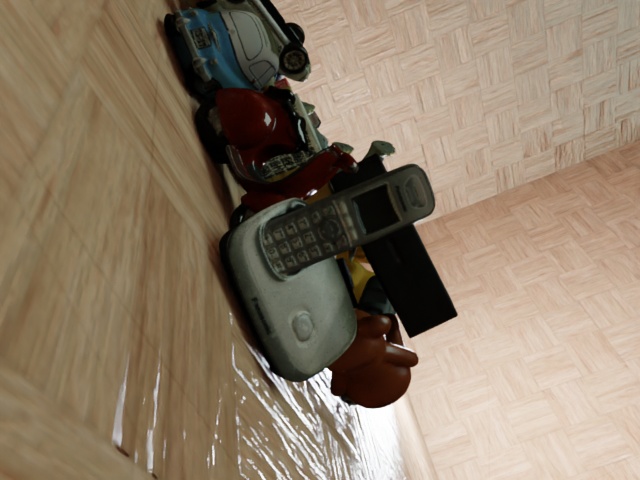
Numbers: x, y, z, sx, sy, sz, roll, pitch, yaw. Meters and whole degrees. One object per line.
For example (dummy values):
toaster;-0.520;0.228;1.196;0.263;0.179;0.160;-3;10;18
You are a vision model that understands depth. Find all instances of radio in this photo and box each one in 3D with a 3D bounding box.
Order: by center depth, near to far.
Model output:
radio;0.093;0.004;0.717;0.229;0.073;0.131;64;5;-4

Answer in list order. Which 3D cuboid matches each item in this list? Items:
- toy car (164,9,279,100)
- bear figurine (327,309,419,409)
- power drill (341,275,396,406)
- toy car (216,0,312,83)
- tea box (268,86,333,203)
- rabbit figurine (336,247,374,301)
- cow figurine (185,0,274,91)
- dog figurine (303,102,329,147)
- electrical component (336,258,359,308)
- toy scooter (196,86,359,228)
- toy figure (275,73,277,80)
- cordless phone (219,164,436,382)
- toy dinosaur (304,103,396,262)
toy car;-0.100;-0.211;0.606;0.161;0.103;0.109;3;64;-86
bear figurine;0.042;0.126;0.657;0.195;0.120;0.132;56;9;-45
power drill;0.084;0.187;0.864;0.207;0.086;0.232;65;34;-48
toy car;-0.075;-0.281;0.676;0.201;0.056;0.073;44;26;-40
tea box;-0.050;-0.107;0.725;0.068;0.098;0.169;44;23;-78
rabbit figurine;0.055;0.057;0.993;0.173;0.162;0.121;51;7;33
cow figurine;-0.126;-0.286;0.747;0.127;0.085;0.194;-94;161;-53
dog figurine;-0.031;-0.190;1.228;0.219;0.108;0.191;67;1;-67
electrical component;0.012;0.062;0.799;0.119;0.075;0.047;-94;163;-59
toy scooter;-0.040;-0.086;0.537;0.075;0.135;0.184;49;19;-71
toy figure;-0.124;-0.316;0.898;0.089;0.082;0.180;-48;120;-76
cordless phone;0.021;0.023;0.462;0.089;0.184;0.146;-107;174;-80
toy dinosaur;0.000;-0.115;0.950;0.405;0.131;0.192;39;-49;35
